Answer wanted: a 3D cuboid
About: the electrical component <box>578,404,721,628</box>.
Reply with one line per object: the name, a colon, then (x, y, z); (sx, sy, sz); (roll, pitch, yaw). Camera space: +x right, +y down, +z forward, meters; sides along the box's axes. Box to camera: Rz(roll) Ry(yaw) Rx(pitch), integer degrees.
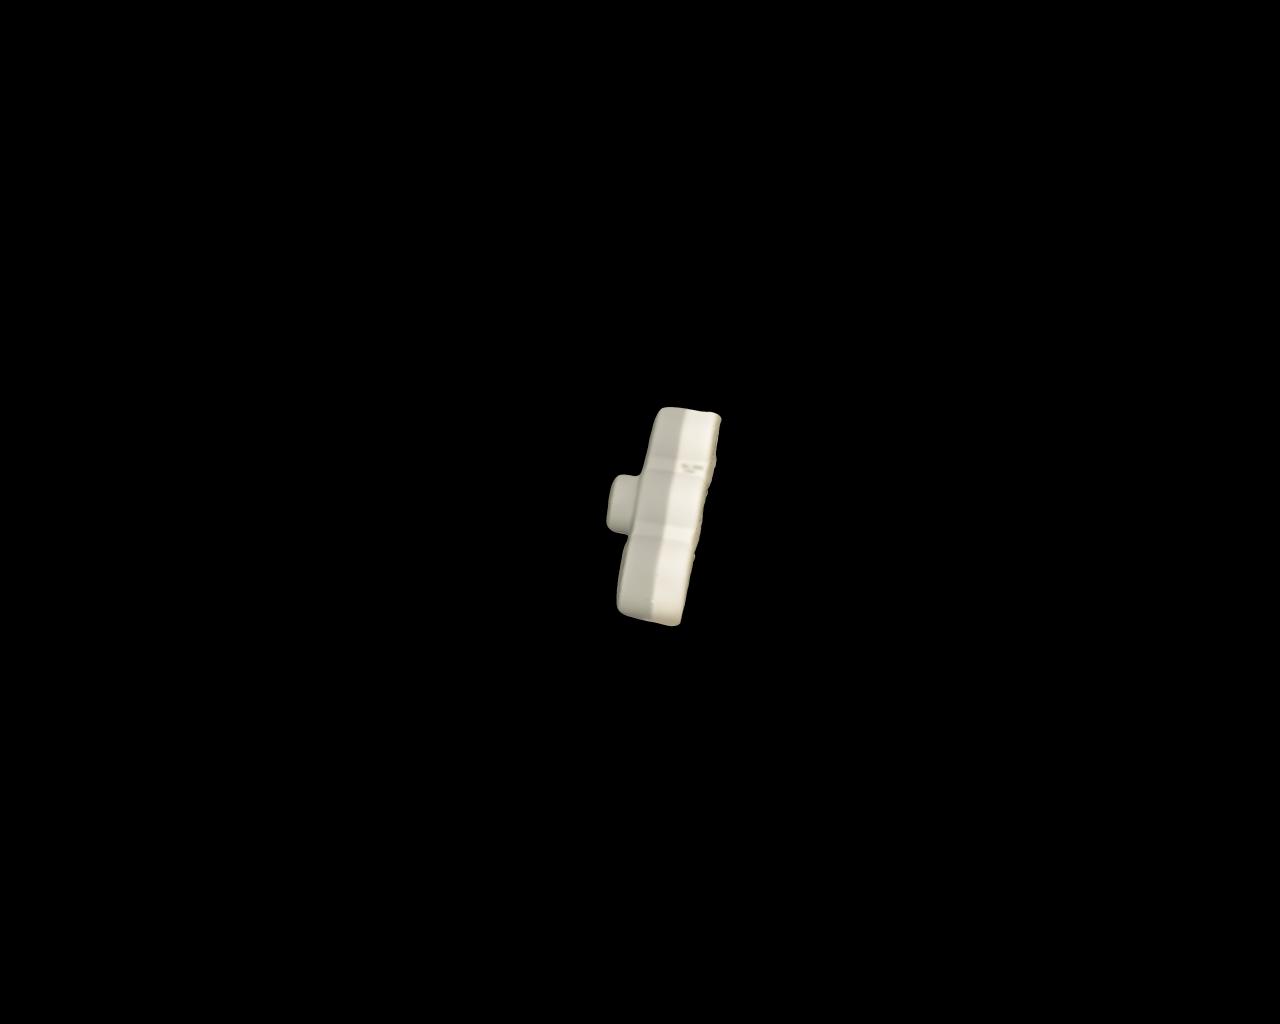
electrical component: (0.001, -0.003, 0.650); (0.074, 0.138, 0.052); (11, -24, 5)
